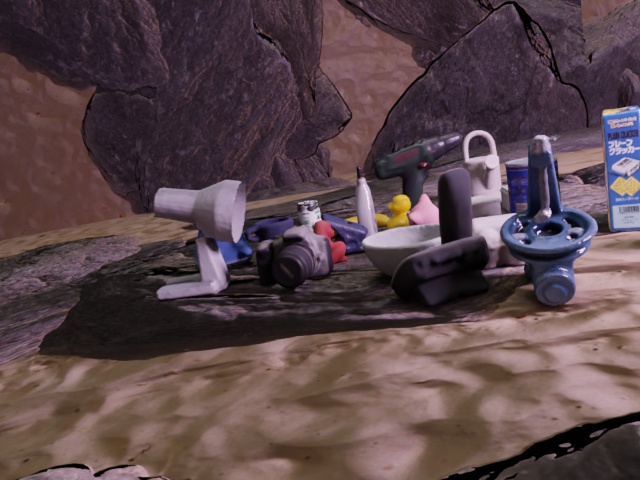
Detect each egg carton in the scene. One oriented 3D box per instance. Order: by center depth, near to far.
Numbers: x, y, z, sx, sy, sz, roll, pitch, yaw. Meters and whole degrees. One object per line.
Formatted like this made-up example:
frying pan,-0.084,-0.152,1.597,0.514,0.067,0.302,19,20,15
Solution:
egg carton,0.310,-0.001,0.996,0.107,0.069,0.150,-7,11,13

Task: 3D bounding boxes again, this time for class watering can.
watering can,0.452,-0.208,1.592,0.101,0.194,0.172,-15,12,-23

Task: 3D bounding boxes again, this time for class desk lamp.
desk lamp,-0.231,-0.005,1.117,0.203,0.214,0.118,-9,11,6

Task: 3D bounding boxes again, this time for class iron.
iron,-0.251,-0.011,1.350,0.119,0.141,0.257,-15,12,-25

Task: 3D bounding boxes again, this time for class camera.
camera,-0.060,0.033,1.066,0.143,0.101,0.137,-7,11,15

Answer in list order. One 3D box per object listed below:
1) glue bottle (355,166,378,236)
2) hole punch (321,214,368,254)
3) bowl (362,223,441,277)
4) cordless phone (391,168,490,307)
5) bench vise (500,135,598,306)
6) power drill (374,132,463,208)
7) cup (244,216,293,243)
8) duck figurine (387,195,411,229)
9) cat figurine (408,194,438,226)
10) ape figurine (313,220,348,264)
glue bottle,0.104,-0.088,1.348,0.037,0.173,0.078,-7,12,15
hole punch,0.054,-0.019,1.256,0.101,0.091,0.108,-10,11,-2
bowl,0.158,0.025,0.984,0.167,0.075,0.167,-9,11,2
cordless phone,0.171,-0.006,0.842,0.148,0.185,0.094,-15,12,-25
bench vise,0.301,-0.038,0.799,0.121,0.220,0.207,-10,11,2
power drill,0.259,-0.155,1.458,0.229,0.208,0.075,-10,11,2
cup,-0.108,0.005,1.266,0.118,0.095,0.091,-17,13,-33
duck figurine,0.202,-0.066,1.377,0.078,0.086,0.104,-18,14,-34
cat figurine,0.225,-0.033,1.109,0.128,0.118,0.067,-13,12,-14
ape figurine,0.011,0.004,1.174,0.076,0.092,0.077,-15,12,-22
